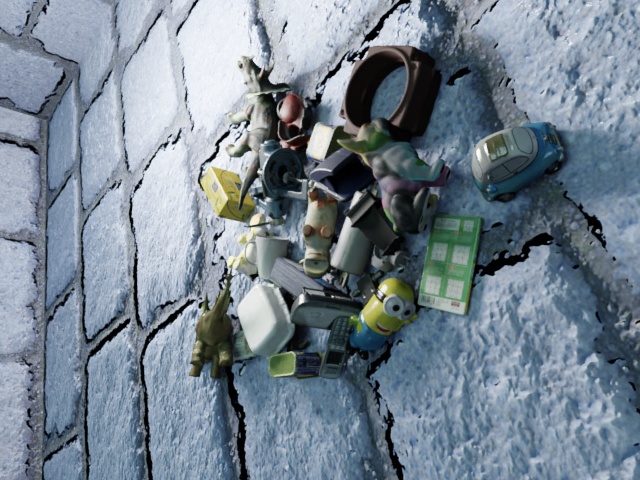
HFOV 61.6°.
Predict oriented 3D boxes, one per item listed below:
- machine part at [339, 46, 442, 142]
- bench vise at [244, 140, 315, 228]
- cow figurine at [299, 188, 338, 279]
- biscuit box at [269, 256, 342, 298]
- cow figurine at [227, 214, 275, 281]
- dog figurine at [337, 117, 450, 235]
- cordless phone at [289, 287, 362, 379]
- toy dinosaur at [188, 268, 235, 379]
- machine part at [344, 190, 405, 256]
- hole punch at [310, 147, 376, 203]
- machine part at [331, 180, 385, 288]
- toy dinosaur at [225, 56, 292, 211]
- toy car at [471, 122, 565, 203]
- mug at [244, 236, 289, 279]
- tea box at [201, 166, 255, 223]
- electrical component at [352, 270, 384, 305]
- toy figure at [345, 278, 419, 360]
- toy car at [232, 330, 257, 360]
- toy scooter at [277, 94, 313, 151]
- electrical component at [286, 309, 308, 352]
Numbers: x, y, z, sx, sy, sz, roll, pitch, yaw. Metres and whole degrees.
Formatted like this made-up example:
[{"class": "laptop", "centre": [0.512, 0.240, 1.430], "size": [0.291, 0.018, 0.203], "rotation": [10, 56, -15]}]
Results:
[{"class": "machine part", "centre": [0.143, -0.306, 1.143], "size": [0.201, 0.087, 0.201], "rotation": [24, 99, 48]}, {"class": "bench vise", "centre": [-0.084, -0.128, 1.316], "size": [0.241, 0.129, 0.223], "rotation": [18, 106, 47]}, {"class": "cow figurine", "centre": [-0.002, -0.004, 1.214], "size": [0.086, 0.127, 0.195], "rotation": [4, 63, 7]}, {"class": "biscuit box", "centre": [-0.037, 0.104, 1.255], "size": [0.203, 0.059, 0.062], "rotation": [30, 102, 48]}, {"class": "cow figurine", "centre": [-0.166, 0.019, 1.408], "size": [0.068, 0.098, 0.167], "rotation": [3, 64, 54]}, {"class": "dog figurine", "centre": [0.130, -0.130, 1.042], "size": [0.219, 0.108, 0.191], "rotation": [27, 102, 24]}, {"class": "cordless phone", "centre": [0.001, 0.200, 1.132], "size": [0.089, 0.146, 0.184], "rotation": [-138, 60, -72]}, {"class": "toy dinosaur", "centre": [-0.277, 0.233, 1.395], "size": [0.471, 0.105, 0.198], "rotation": [127, 146, -54]}, {"class": "machine part", "centre": [0.110, -0.030, 1.064], "size": [0.084, 0.039, 0.139], "rotation": [-41, 63, 12]}, {"class": "hole punch", "centre": [0.045, -0.157, 1.171], "size": [0.142, 0.092, 0.116], "rotation": [-42, 45, -18]}, {"class": "machine part", "centre": [0.084, -0.014, 1.141], "size": [0.079, 0.079, 0.243], "rotation": [26, 100, 48]}, {"class": "toy dinosaur", "centre": [-0.157, -0.292, 1.455], "size": [0.192, 0.131, 0.404], "rotation": [-16, 75, 45]}, {"class": "toy car", "centre": [0.315, -0.136, 0.900], "size": [0.162, 0.103, 0.109], "rotation": [-29, 61, 42]}, {"class": "mug", "centre": [-0.135, 0.045, 1.347], "size": [0.081, 0.109, 0.107], "rotation": [-166, 78, -74]}, {"class": "tea box", "centre": [-0.266, -0.132, 1.539], "size": [0.068, 0.098, 0.170], "rotation": [-56, 47, 23]}, {"class": "electrical component", "centre": [0.106, 0.105, 1.127], "size": [0.094, 0.021, 0.063], "rotation": [-41, 53, 33]}, {"class": "toy figure", "centre": [0.115, 0.154, 1.063], "size": [0.180, 0.082, 0.089], "rotation": [-54, 48, 27]}, {"class": "toy car", "centre": [-0.163, 0.259, 1.358], "size": [0.202, 0.056, 0.073], "rotation": [-22, 65, 42]}, {"class": "toy scooter", "centre": [-0.054, -0.284, 1.364], "size": [0.135, 0.075, 0.183], "rotation": [8, 89, 48]}, {"class": "electrical component", "centre": [-0.059, 0.216, 1.267], "size": [0.078, 0.045, 0.102], "rotation": [121, 147, -61]}]
